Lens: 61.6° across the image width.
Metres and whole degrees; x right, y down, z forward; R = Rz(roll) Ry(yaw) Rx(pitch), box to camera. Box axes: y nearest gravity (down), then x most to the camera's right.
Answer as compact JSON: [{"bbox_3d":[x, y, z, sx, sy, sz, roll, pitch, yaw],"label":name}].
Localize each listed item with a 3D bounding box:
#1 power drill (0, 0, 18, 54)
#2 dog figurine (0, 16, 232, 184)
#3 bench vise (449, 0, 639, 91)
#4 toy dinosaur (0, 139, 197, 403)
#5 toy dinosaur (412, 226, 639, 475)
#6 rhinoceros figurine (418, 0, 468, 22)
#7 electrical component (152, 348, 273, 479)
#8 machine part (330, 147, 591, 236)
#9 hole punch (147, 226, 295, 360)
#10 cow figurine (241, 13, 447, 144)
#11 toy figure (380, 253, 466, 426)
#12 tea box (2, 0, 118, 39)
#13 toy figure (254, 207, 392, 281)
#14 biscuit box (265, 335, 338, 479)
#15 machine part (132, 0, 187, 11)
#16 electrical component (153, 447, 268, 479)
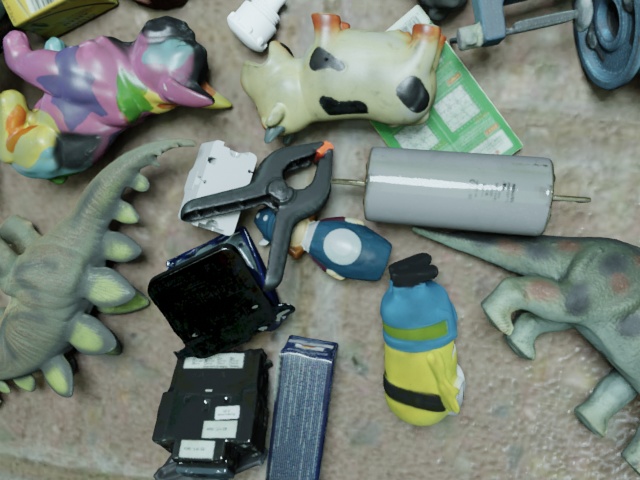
[{"bbox_3d":[-0.374,-0.147,0.546,0.086,0.232,0.207,9,124,-22],"label":"power drill"},{"bbox_3d":[-0.210,-0.140,0.565,0.219,0.108,0.191,11,100,5],"label":"dog figurine"},{"bbox_3d":[0.236,-0.226,0.469,0.241,0.129,0.223,-12,98,5],"label":"bench vise"},{"bbox_3d":[-0.303,0.051,0.619,0.198,0.105,0.471,32,113,-5],"label":"toy dinosaur"},{"bbox_3d":[0.293,0.079,0.519,0.192,0.131,0.405,-42,87,1],"label":"toy dinosaur"},{"bbox_3d":[0.079,-0.295,0.493,0.073,0.112,0.190,-46,104,-7],"label":"rhinoceros figurine"},{"bbox_3d":[-0.117,0.191,0.597,0.115,0.058,0.134,-2,56,13],"label":"electrical component"},{"bbox_3d":[0.131,-0.048,0.522,0.243,0.079,0.079,7,101,12],"label":"machine part"},{"bbox_3d":[-0.112,0.056,0.597,0.142,0.092,0.115,-25,110,4],"label":"hole punch"},{"bbox_3d":[0.016,-0.151,0.527,0.195,0.085,0.127,10,101,12],"label":"cow figurine"},{"bbox_3d":[0.103,0.108,0.570,0.089,0.082,0.180,-5,107,29],"label":"toy figure"},{"bbox_3d":[-0.300,-0.316,0.567,0.098,0.068,0.169,-19,95,12],"label":"tea box"},{"bbox_3d":[-0.001,-0.003,0.580,0.155,0.057,0.064,20,60,6],"label":"toy figure"},{"bbox_3d":[-0.023,0.216,0.619,0.063,0.059,0.202,9,101,6],"label":"biscuit box"},{"bbox_3d":[-0.166,-0.334,0.548,0.179,0.056,0.179,1,99,9],"label":"machine part"},{"bbox_3d":[-0.126,0.260,0.636,0.119,0.075,0.047,-25,96,16],"label":"electrical component"}]
